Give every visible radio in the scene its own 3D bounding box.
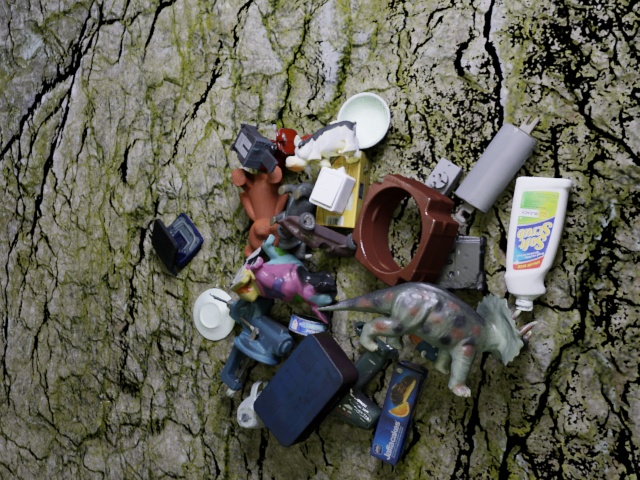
[{"bbox_3d":[-0.030,0.315,1.130,0.131,0.073,0.229,46,111,28],"label":"radio"}]

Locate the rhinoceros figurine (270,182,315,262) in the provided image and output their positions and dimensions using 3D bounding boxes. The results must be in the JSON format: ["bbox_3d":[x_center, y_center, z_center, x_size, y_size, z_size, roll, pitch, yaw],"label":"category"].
[{"bbox_3d":[-0.051,-0.038,1.215,0.073,0.112,0.190,19,104,41],"label":"rhinoceros figurine"}]

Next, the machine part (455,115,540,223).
[{"bbox_3d":[0.344,-0.139,1.054,0.079,0.079,0.243,39,105,22],"label":"machine part"}]

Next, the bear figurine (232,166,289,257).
[{"bbox_3d":[-0.135,-0.060,1.245,0.120,0.132,0.195,-1,79,6],"label":"bear figurine"}]

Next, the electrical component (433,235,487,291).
[{"bbox_3d":[0.268,0.046,1.089,0.134,0.058,0.115,-1,84,24],"label":"electrical component"}]

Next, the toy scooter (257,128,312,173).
[{"bbox_3d":[-0.092,-0.208,1.229,0.184,0.135,0.075,-16,82,24],"label":"toy scooter"}]

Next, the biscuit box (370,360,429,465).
[{"bbox_3d":[0.164,0.356,1.115,0.063,0.059,0.202,17,94,25],"label":"biscuit box"}]

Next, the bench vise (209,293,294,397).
[{"bbox_3d":[-0.174,0.244,1.249,0.224,0.128,0.240,28,94,27],"label":"bench vise"}]

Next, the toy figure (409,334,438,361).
[{"bbox_3d":[0.208,0.175,1.107,0.064,0.057,0.154,-17,76,2],"label":"toy figure"}]

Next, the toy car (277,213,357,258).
[{"bbox_3d":[-0.002,-0.003,1.143,0.089,0.202,0.053,-15,62,44],"label":"toy car"}]

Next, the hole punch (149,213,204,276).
[{"bbox_3d":[-0.370,0.004,1.382,0.142,0.092,0.115,49,136,17],"label":"hole punch"}]

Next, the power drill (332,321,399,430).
[{"bbox_3d":[0.057,0.279,1.160,0.232,0.086,0.207,36,97,23],"label":"power drill"}]

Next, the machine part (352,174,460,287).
[{"bbox_3d":[0.168,-0.017,1.080,0.202,0.087,0.200,41,117,48],"label":"machine part"}]

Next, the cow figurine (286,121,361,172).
[{"bbox_3d":[0.002,-0.203,1.148,0.167,0.068,0.098,-10,73,20],"label":"cow figurine"}]

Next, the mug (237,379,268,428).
[{"bbox_3d":[-0.140,0.380,1.228,0.081,0.107,0.109,5,91,24],"label":"mug"}]

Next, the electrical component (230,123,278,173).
[{"bbox_3d":[-0.142,-0.192,1.173,0.074,0.047,0.119,-56,50,28],"label":"electrical component"}]

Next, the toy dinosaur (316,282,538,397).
[{"bbox_3d":[0.208,0.147,0.993,0.405,0.131,0.192,25,99,3],"label":"toy dinosaur"}]

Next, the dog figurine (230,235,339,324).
[{"bbox_3d":[-0.066,0.107,1.185,0.219,0.108,0.191,37,131,-10],"label":"dog figurine"}]

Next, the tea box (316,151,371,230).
[{"bbox_3d":[0.052,-0.110,1.193,0.098,0.068,0.169,7,88,25],"label":"tea box"}]
